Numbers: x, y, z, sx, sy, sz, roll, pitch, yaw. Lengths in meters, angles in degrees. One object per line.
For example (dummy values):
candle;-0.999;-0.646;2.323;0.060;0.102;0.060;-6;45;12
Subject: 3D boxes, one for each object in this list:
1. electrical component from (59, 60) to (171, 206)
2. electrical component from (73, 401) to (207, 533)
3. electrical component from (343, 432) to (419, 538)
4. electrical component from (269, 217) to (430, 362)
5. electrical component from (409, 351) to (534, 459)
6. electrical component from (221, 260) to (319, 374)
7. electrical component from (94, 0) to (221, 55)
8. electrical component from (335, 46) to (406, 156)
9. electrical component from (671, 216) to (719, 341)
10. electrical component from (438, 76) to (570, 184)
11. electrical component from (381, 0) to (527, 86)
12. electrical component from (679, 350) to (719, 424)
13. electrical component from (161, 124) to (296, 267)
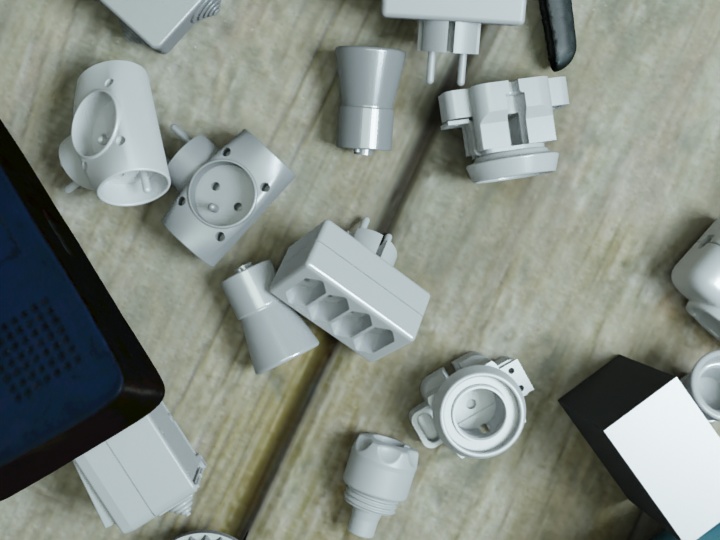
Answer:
electrical component;-0.156;-0.074;0.653;0.079;0.044;0.077;-29;64;30
electrical component;-0.139;0.115;0.659;0.061;0.062;0.096;-32;94;-2
electrical component;0.009;0.137;0.679;0.043;0.043;0.062;18;92;-4
electrical component;0.000;0.000;0.668;0.083;0.047;0.075;36;52;-17
electrical component;0.072;0.086;0.674;0.078;0.057;0.058;-29;94;-2
electrical component;-0.059;0.027;0.671;0.044;0.044;0.065;-26;89;-2
electrical component;-0.124;-0.191;0.653;0.100;0.048;0.099;42;89;-4
electrical component;0.004;-0.104;0.670;0.044;0.044;0.065;4;97;-4
electrical component;0.250;0.018;0.684;0.095;0.054;0.059;42;89;-4
electrical component;0.092;-0.085;0.668;0.078;0.058;0.057;-8;91;-7
electrical component;0.054;-0.148;0.642;0.083;0.047;0.075;4;102;0
electrical component;0.220;0.078;0.679;0.044;0.065;0.044;1;73;-2
electrical component;-0.094;-0.056;0.663;0.079;0.044;0.077;42;90;4
